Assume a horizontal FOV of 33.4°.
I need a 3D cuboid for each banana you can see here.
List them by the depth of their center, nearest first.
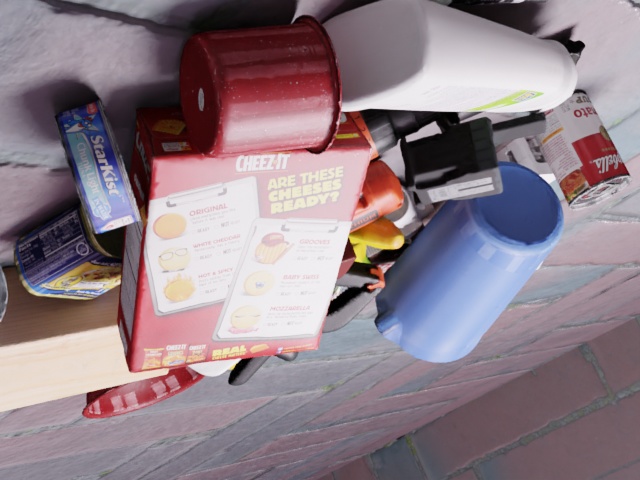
[{"bbox_3d":[0.045,-0.006,1.096,0.037,0.069,0.198,-57,179,-9],"label":"banana"}]

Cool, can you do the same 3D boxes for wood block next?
[{"bbox_3d":[-0.233,0.080,0.944,0.205,0.091,0.090,-9,137,-38],"label":"wood block"}]

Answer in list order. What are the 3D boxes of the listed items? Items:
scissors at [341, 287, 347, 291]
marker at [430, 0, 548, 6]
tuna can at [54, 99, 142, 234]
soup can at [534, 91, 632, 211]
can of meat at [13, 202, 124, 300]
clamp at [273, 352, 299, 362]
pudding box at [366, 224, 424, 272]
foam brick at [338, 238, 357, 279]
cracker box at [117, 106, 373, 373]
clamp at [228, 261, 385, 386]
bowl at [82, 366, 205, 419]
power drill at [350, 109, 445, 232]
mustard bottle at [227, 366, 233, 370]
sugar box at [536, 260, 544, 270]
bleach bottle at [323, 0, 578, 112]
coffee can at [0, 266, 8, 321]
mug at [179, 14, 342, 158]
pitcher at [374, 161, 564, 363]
[{"bbox_3d":[0.018,0.057,1.353,0.202,0.016,0.096,-27,162,12],"label":"scissors"},{"bbox_3d":[0.124,-0.180,0.775,0.120,0.020,0.020,-11,159,-34],"label":"marker"},{"bbox_3d":[-0.148,-0.048,0.714,0.033,0.086,0.086,-18,162,-9],"label":"tuna can"},{"bbox_3d":[0.260,-0.090,1.074,0.068,0.102,0.068,-21,163,-7],"label":"soup can"},{"bbox_3d":[-0.189,0.008,0.881,0.084,0.057,0.102,-28,162,22],"label":"can of meat"},{"bbox_3d":[-0.096,0.096,1.192,0.120,0.039,0.171,-4,150,12],"label":"clamp"},{"bbox_3d":[0.069,0.011,1.243,0.090,0.039,0.113,-31,161,24],"label":"pudding box"},{"bbox_3d":[-0.007,0.001,1.052,0.052,0.078,0.051,-15,160,-23],"label":"foam brick"},{"bbox_3d":[-0.066,-0.001,0.823,0.164,0.072,0.214,-5,132,-21],"label":"cracker box"},{"bbox_3d":[-0.032,0.076,1.120,0.210,0.036,0.164,-12,126,5],"label":"clamp"},{"bbox_3d":[-0.219,0.161,1.299,0.162,0.055,0.162,-21,163,-7],"label":"bowl"},{"bbox_3d":[0.029,-0.067,0.936,0.184,0.057,0.187,-23,161,1],"label":"power drill"},{"bbox_3d":[-0.076,0.097,1.279,0.096,0.058,0.192,3,153,-24],"label":"mustard bottle"},{"bbox_3d":[0.176,0.022,1.319,0.176,0.093,0.048,-23,163,-3],"label":"sugar box"},{"bbox_3d":[0.113,-0.127,0.805,0.103,0.068,0.250,-10,174,40],"label":"bleach bottle"},{"bbox_3d":[-0.314,0.060,0.799,0.141,0.103,0.102,-35,159,36],"label":"coffee can"},{"bbox_3d":[-0.047,-0.098,0.709,0.081,0.093,0.117,-9,-172,-24],"label":"mug"},{"bbox_3d":[0.165,0.019,1.130,0.145,0.149,0.243,22,147,-6],"label":"pitcher"}]
